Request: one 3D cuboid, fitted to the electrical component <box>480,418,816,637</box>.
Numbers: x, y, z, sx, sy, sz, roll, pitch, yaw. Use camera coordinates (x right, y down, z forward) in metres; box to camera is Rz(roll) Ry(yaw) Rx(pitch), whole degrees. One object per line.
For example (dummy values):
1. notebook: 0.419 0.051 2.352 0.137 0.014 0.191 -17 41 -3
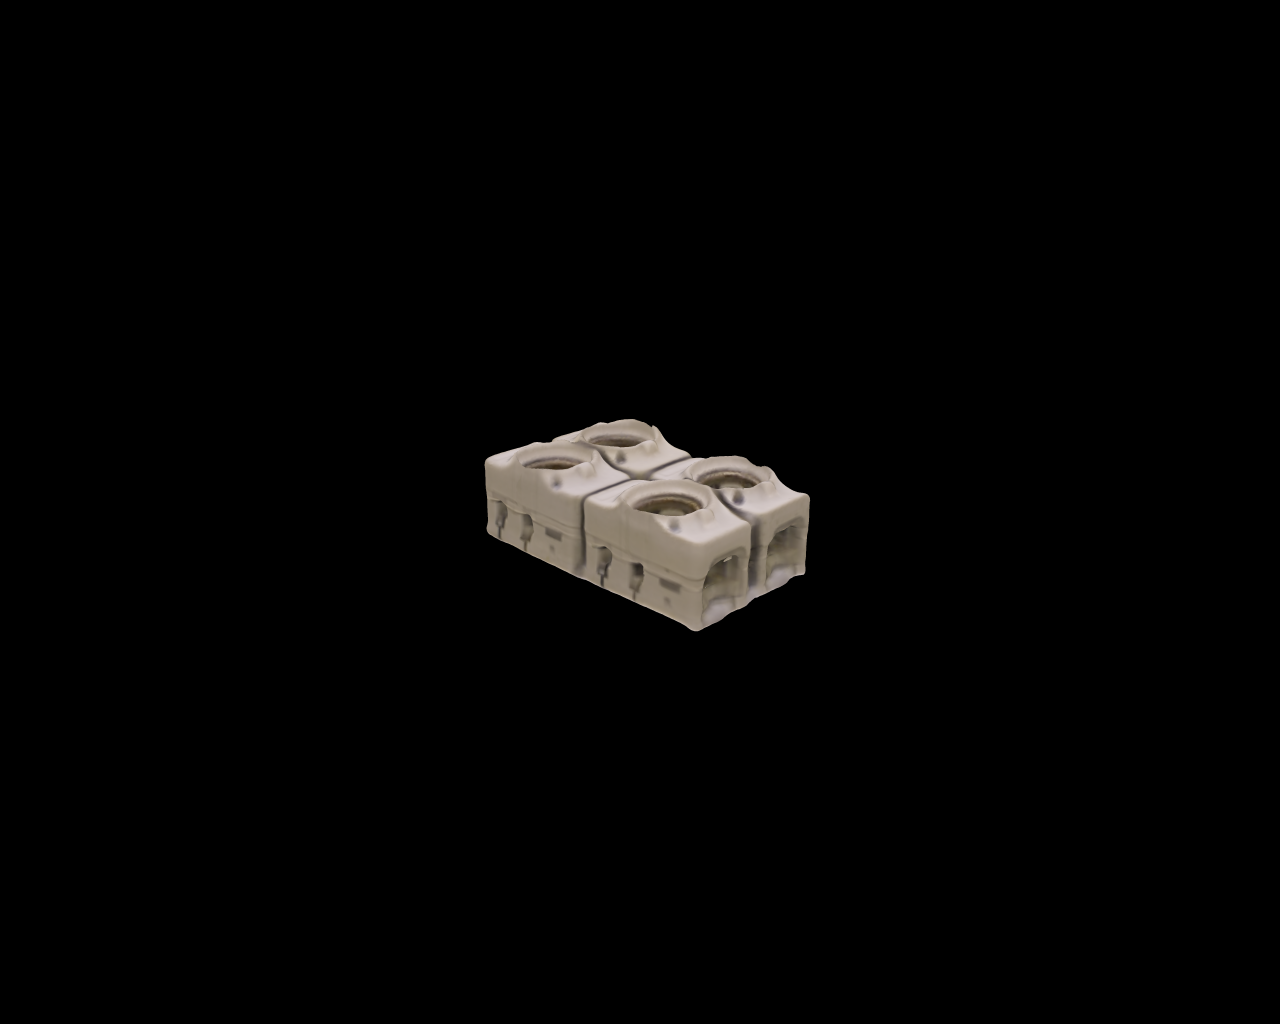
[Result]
1. electrical component: 0.001 -0.003 0.650 0.105 0.060 0.186 -22 32 -40
